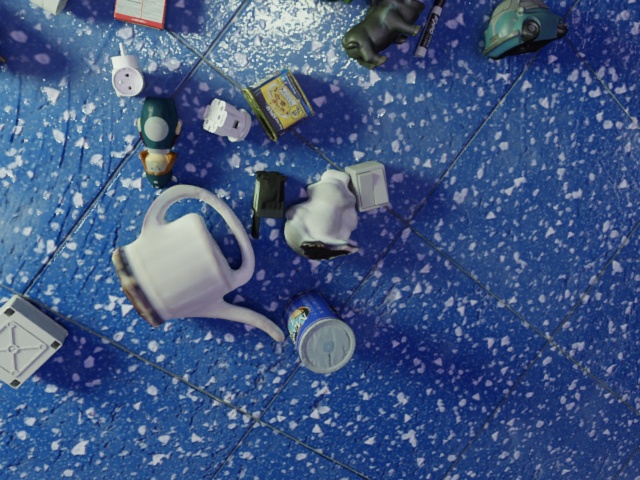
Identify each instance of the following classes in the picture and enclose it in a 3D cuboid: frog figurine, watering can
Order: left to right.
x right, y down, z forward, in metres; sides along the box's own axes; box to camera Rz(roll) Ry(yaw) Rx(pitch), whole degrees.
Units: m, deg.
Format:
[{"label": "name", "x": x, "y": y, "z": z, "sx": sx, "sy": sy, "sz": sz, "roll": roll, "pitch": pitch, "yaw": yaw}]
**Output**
[{"label": "watering can", "x": -0.209, "y": 0.078, "z": 0.892, "sx": 0.225, "sy": 0.105, "sz": 0.343, "roll": -26, "pitch": 109, "yaw": -9}, {"label": "frog figurine", "x": 0.003, "y": -0.048, "z": 0.948, "sx": 0.137, "sy": 0.120, "sz": 0.162, "roll": 1, "pitch": 68, "yaw": -9}]
